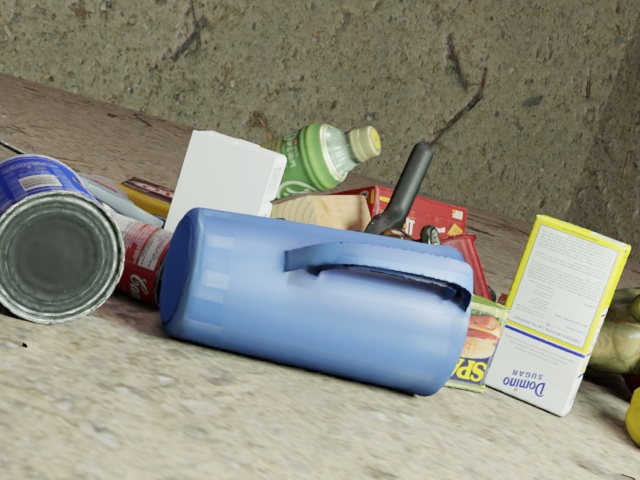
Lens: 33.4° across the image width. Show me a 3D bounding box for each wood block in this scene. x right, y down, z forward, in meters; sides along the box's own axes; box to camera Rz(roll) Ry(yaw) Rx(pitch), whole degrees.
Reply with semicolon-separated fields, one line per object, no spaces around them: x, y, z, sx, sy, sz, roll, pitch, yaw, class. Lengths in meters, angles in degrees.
-0.008;0.002;1.212;0.091;0.090;0.205;-14;-2;18;wood block

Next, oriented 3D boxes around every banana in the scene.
-0.192;-0.035;1.275;0.198;0.037;0.069;15;-33;32;banana

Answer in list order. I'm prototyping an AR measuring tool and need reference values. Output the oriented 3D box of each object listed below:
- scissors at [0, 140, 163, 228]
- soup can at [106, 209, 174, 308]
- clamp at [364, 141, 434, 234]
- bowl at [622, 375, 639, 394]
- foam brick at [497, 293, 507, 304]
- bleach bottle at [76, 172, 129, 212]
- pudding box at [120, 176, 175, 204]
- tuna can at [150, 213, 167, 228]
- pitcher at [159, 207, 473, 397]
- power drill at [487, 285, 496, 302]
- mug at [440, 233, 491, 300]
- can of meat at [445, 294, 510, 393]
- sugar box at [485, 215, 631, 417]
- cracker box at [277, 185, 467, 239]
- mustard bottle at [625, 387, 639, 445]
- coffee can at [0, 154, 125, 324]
-0.205;-0.045;0.962;0.096;0.016;0.201;28;-2;15;scissors
-0.174;0.012;0.951;0.102;0.068;0.068;19;8;13;soup can
0.077;0.005;1.217;0.036;0.165;0.209;19;44;17;clamp
0.410;0.160;1.198;0.162;0.055;0.162;-1;11;0;bowl
0.240;0.101;1.325;0.051;0.053;0.078;19;8;12;foam brick
-0.267;-0.043;1.143;0.102;0.068;0.251;22;6;-1;bleach bottle
-0.202;-0.044;1.378;0.113;0.039;0.090;18;8;-1;pudding box
-0.171;-0.002;1.178;0.086;0.034;0.086;18;8;-3;tuna can
-0.001;0.043;0.886;0.242;0.149;0.145;12;20;-19;pitcher
0.152;0.070;1.335;0.184;0.057;0.188;13;6;-8;power drill
0.131;0.048;1.185;0.117;0.081;0.093;-9;-15;-25;mug
0.123;0.091;1.015;0.102;0.084;0.058;14;9;-28;can of meat
0.228;0.073;1.043;0.093;0.176;0.048;22;11;22;sugar box
0.063;-0.015;1.430;0.163;0.072;0.214;11;-10;-37;cracker box
0.397;0.195;1.019;0.191;0.058;0.096;18;3;-5;mustard bottle
-0.219;-0.005;0.839;0.102;0.103;0.140;14;9;-26;coffee can
